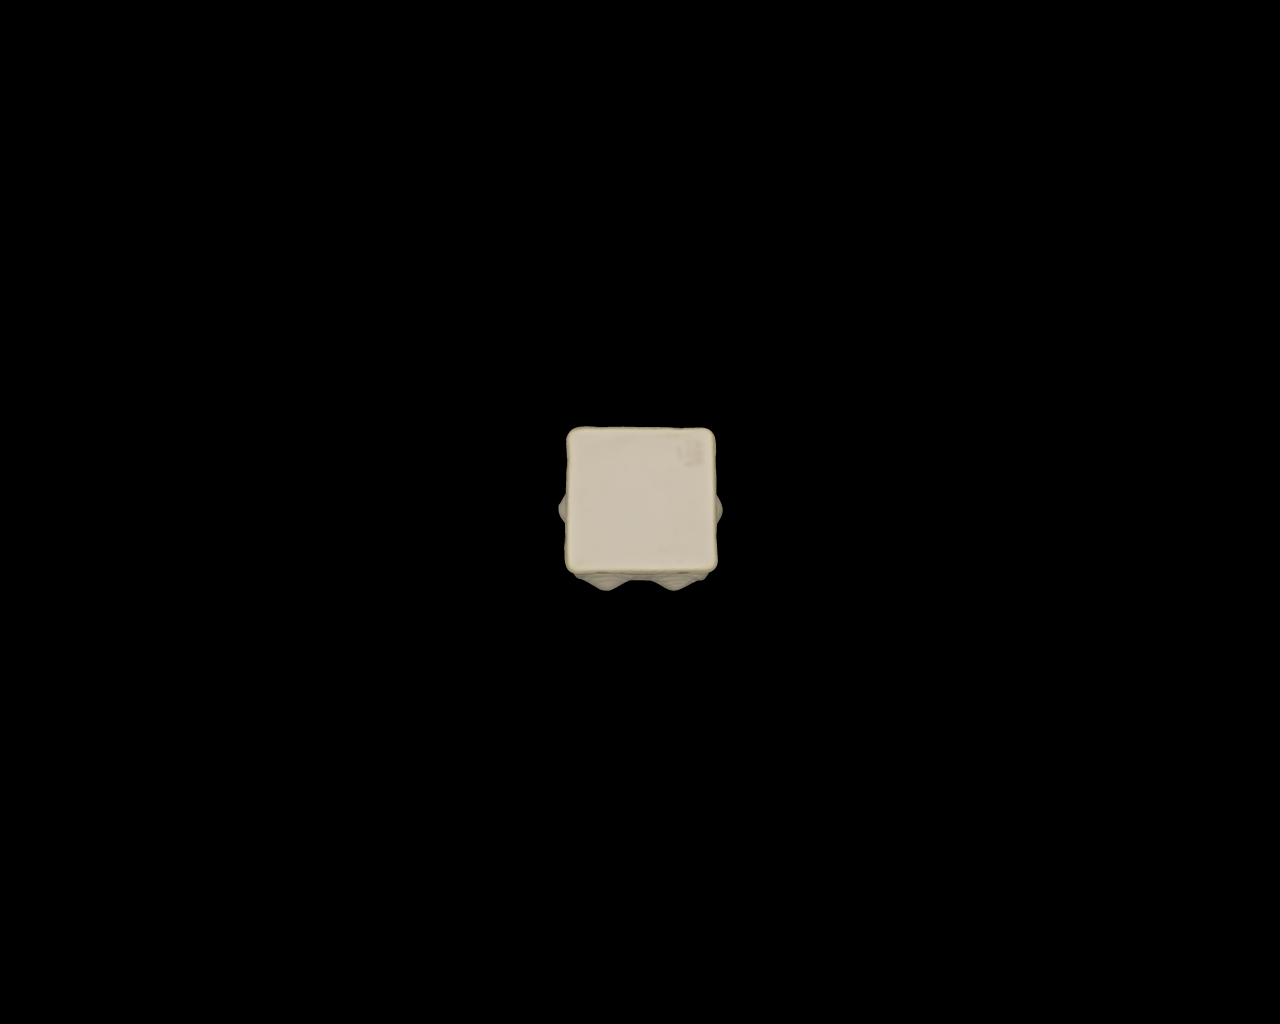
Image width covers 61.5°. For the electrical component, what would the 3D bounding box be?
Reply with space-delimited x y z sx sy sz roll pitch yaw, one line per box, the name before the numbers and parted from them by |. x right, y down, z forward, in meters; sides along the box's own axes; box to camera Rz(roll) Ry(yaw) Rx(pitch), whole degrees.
electrical component | 0.001 -0.003 0.650 0.100 0.100 0.048 0 -13 0
